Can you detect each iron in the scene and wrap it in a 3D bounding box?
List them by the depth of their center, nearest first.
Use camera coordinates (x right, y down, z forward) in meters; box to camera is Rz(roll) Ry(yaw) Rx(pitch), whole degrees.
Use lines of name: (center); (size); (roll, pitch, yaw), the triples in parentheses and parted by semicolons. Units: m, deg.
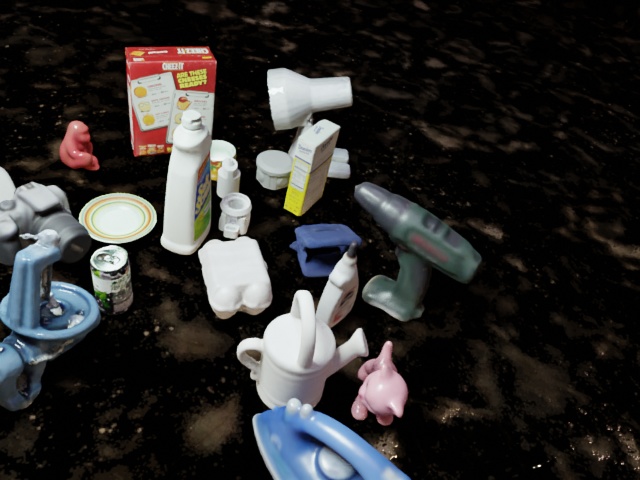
iron: (0.016, 0.271, 0.710); (0.257, 0.141, 0.119); (34, 46, 21)

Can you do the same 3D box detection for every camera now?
camera: (-0.451, -0.020, 0.928); (0.136, 0.101, 0.143); (34, 46, 20)

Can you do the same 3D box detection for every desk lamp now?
desk lamp: (-0.019, -0.250, 1.199); (0.203, 0.213, 0.118); (5, 43, -9)

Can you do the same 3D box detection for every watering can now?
watering can: (-0.022, 0.147, 0.792); (0.173, 0.194, 0.100); (-13, 49, -26)

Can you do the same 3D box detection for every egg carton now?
egg carton: (-0.139, 0.060, 0.947); (0.107, 0.069, 0.150); (-6, 46, -20)

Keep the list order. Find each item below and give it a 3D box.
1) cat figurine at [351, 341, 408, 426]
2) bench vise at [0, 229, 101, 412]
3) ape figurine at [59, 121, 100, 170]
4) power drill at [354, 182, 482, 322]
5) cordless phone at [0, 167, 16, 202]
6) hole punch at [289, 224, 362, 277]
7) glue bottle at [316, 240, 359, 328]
cat figurine: (0.091, 0.205, 0.817); (0.067, 0.118, 0.128); (14, 42, 0)
bench vise: (-0.363, 0.105, 0.730); (0.121, 0.220, 0.207); (13, 42, 0)
ape figurine: (-0.465, -0.187, 1.107); (0.076, 0.092, 0.078); (9, 43, -5)
power drill: (0.140, 0.030, 0.948); (0.229, 0.208, 0.076); (26, 44, 13)
cordless phone: (-0.575, -0.097, 0.915); (0.148, 0.185, 0.094); (-28, 56, -36)
hole punch: (0.009, 0.004, 1.029); (0.109, 0.091, 0.101); (-3, 45, -18)
glue bottle: (0.036, 0.066, 0.909); (0.037, 0.173, 0.078); (32, 46, 20)
